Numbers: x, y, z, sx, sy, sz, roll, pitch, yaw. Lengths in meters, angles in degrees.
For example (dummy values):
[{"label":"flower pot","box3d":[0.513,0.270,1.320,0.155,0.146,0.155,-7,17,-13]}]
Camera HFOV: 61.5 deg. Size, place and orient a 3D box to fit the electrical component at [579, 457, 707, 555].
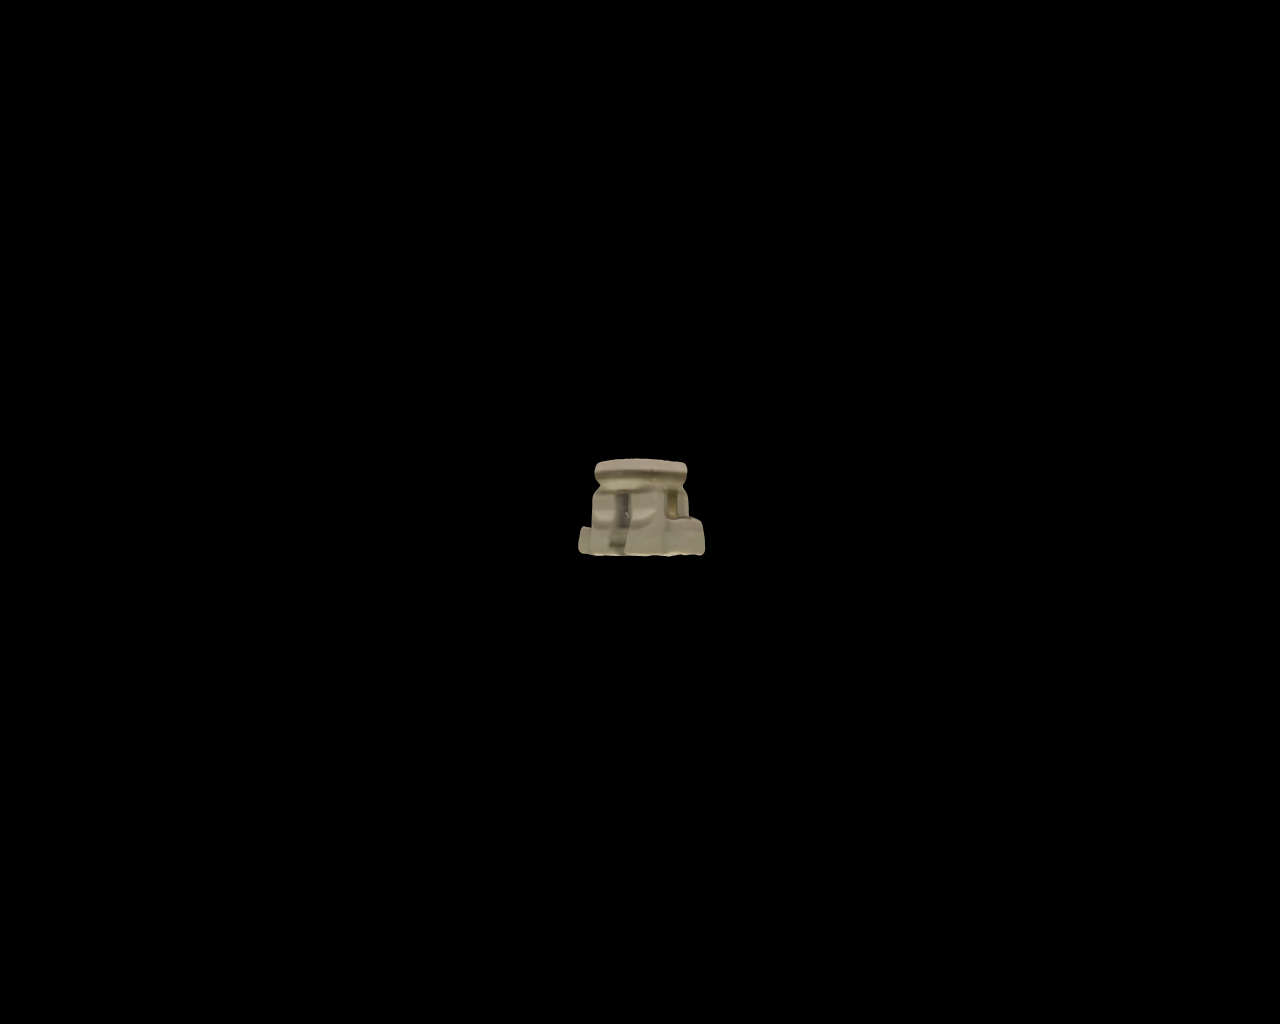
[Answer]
[{"label":"electrical component","box3d":[0.001,-0.003,0.650,0.078,0.057,0.058,-2,-4,31]}]
